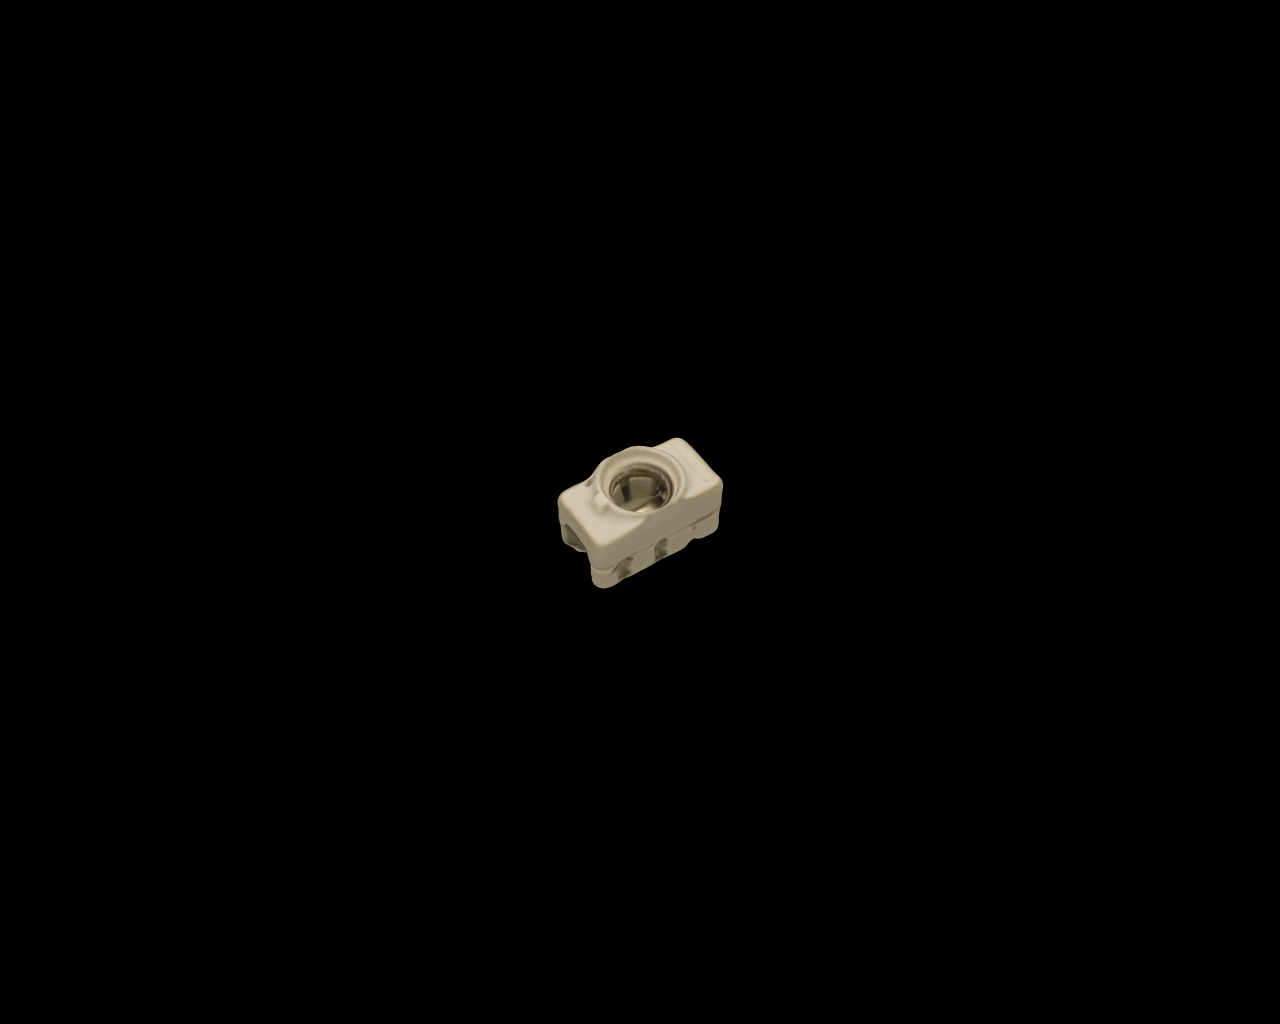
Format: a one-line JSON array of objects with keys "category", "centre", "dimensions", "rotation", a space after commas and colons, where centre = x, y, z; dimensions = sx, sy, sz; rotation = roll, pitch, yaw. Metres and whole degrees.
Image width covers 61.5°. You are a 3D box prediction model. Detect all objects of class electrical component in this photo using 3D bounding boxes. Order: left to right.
[{"category": "electrical component", "centre": [0.001, -0.003, 0.650], "dimensions": [0.090, 0.050, 0.055], "rotation": [-27, -33, -19]}]
